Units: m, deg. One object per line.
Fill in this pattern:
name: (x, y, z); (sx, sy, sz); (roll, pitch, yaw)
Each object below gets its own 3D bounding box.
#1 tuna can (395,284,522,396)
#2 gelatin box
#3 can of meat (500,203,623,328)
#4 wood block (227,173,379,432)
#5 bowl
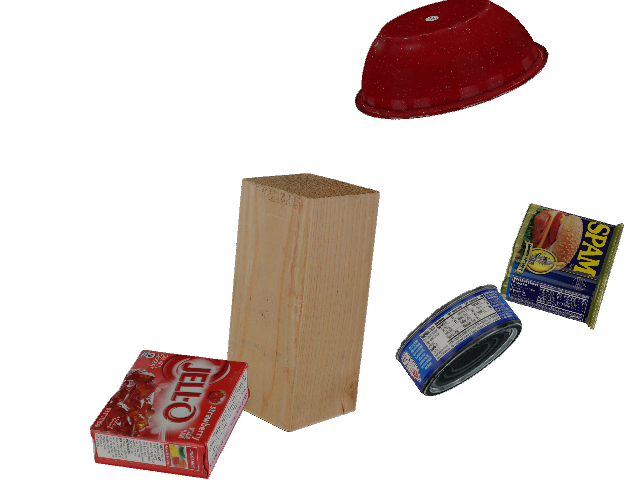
tuna can: (0.096, 0.070, 0.737); (0.086, 0.034, 0.086); (-29, -23, -14)
gelatin box: (-0.091, 0.105, 0.662); (0.073, 0.030, 0.089); (6, 29, 13)
can of meat: (0.211, 0.019, 0.933); (0.084, 0.057, 0.102); (16, 46, 16)
wood block: (-0.019, 0.051, 0.952); (0.090, 0.206, 0.090); (18, 18, 40)
bowl: (0.099, -0.156, 0.867); (0.162, 0.055, 0.162); (-15, 24, 7)
